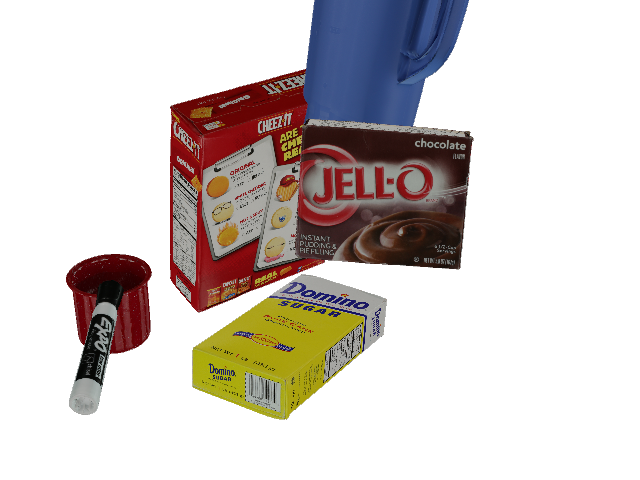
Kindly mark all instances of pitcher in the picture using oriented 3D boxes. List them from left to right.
[{"bbox_3d":[0.058,-0.202,0.996,0.145,0.243,0.149,11,17,2],"label":"pitcher"}]

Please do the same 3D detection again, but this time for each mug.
[{"bbox_3d":[-0.242,0.069,1.198,0.117,0.081,0.093,23,36,35],"label":"mug"}]

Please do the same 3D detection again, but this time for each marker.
[{"bbox_3d":[-0.151,0.068,0.726,0.020,0.020,0.121,0,37,0],"label":"marker"}]

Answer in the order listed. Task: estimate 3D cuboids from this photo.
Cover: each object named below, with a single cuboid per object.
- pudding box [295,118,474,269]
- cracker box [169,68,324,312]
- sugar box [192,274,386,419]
[{"bbox_3d":[0.041,-0.032,0.711,0.113,0.090,0.039,4,17,2],"label":"pudding box"},{"bbox_3d":[-0.068,-0.051,1.070,0.163,0.214,0.072,-21,45,-31],"label":"cracker box"},{"bbox_3d":[-0.023,0.086,0.925,0.093,0.048,0.175,16,29,25],"label":"sugar box"}]
